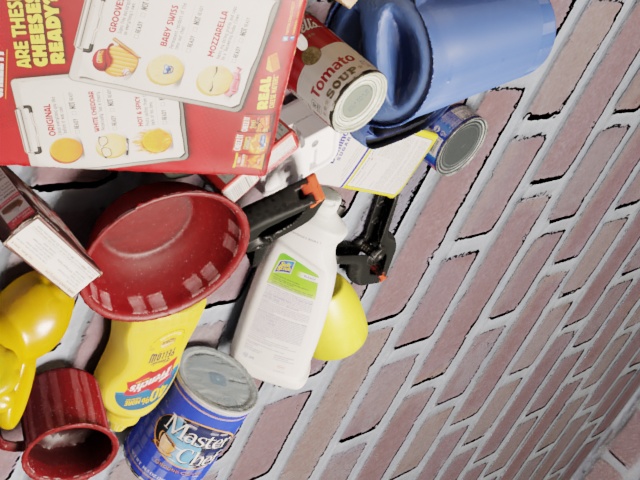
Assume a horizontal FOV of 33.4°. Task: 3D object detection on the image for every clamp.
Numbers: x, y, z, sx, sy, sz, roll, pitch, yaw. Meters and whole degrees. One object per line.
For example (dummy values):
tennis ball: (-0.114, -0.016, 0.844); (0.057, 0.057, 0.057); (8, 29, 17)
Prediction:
clamp: (0.052, 0.015, 1.311); (0.120, 0.039, 0.171); (-36, 150, -17)
clamp: (-0.076, -0.005, 1.044); (0.164, 0.036, 0.210); (-15, 167, -40)

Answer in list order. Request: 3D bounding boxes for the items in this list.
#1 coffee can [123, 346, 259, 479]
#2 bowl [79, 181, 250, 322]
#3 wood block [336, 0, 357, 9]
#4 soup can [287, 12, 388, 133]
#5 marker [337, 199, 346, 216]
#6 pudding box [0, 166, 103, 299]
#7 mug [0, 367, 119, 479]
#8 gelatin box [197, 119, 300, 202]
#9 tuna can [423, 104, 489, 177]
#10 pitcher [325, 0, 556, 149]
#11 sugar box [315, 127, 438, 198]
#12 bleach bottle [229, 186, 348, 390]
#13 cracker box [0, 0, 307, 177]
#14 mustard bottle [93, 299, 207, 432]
coffee can: (-0.148, 0.205, 1.213); (0.102, 0.103, 0.140); (-3, 134, -52)
bowl: (-0.147, 0.000, 0.958); (0.162, 0.055, 0.162); (-20, 142, -16)
wood block: (0.045, -0.294, 0.823); (0.090, 0.090, 0.206); (37, 98, -35)
soup can: (0.004, -0.151, 0.966); (0.068, 0.102, 0.068); (-32, 149, -23)
marker: (-0.008, 0.001, 1.234); (0.121, 0.020, 0.020); (-54, 151, 15)
pudding box: (-0.230, -0.012, 0.846); (0.039, 0.090, 0.113); (-43, 151, -4)
mug: (-0.263, 0.181, 1.047); (0.117, 0.081, 0.093); (-2, 133, -23)
gelatin box: (-0.075, -0.086, 0.977); (0.089, 0.073, 0.030); (-41, 151, -10)
tuna can: (0.161, -0.121, 1.287); (0.086, 0.034, 0.086); (-33, 149, -23)
pitcher: (0.124, -0.189, 1.059); (0.242, 0.145, 0.149); (-21, -177, -44)
sugar box: (0.047, -0.101, 1.152); (0.175, 0.048, 0.093); (10, 120, -53)
bleach bottle: (-0.023, 0.051, 1.199); (0.068, 0.102, 0.251); (-80, -169, -57)
cracker box: (-0.130, -0.132, 0.759); (0.213, 0.072, 0.164); (2, 132, -16)
mustard bottle: (-0.189, 0.130, 1.118); (0.096, 0.058, 0.192); (-15, 139, -47)
